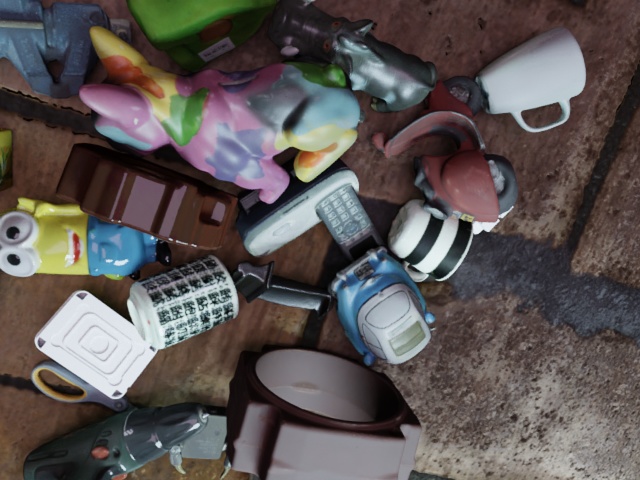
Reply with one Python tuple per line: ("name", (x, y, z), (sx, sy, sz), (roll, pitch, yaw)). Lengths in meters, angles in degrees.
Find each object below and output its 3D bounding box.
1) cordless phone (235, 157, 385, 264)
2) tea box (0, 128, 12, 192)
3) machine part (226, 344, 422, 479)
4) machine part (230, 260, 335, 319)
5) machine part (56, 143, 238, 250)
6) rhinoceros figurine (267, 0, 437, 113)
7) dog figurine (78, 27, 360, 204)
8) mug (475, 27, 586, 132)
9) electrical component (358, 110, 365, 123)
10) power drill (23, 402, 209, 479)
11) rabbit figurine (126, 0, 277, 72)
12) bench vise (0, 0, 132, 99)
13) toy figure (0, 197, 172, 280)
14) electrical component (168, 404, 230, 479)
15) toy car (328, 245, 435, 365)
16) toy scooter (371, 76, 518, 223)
("cordless phone", (-0.002, -0.001, 0.635), (0.146, 0.089, 0.184), (-35, 121, -1))
("tea box", (-0.366, -0.071, 0.498), (0.098, 0.170, 0.068), (4, 104, -13))
("machine part", (-0.002, 0.198, 0.614), (0.201, 0.201, 0.087), (14, 98, -13))
("machine part", (-0.045, 0.059, 0.645), (0.139, 0.084, 0.039), (18, 55, -24))
("machine part", (-0.170, -0.047, 0.543), (0.179, 0.179, 0.056), (19, 96, -14))
("rhinoceros figurine", (0.033, -0.193, 0.574), (0.190, 0.112, 0.073), (19, 102, -22))
("dog figurine", (-0.096, -0.124, 0.486), (0.219, 0.108, 0.191), (20, 143, -40))
("mug", (0.245, -0.180, 0.637), (0.107, 0.081, 0.109), (-19, 111, 6))
("electrical component", (0.000, -0.140, 0.604), (0.063, 0.094, 0.021), (-14, 108, -46))
("power drill", (-0.246, 0.269, 0.574), (0.232, 0.207, 0.085), (-16, 121, 17))
("rabbit figurine", (-0.125, -0.279, 0.516), (0.159, 0.121, 0.170), (-26, 88, 15))
("bench vise", (-0.292, -0.255, 0.496), (0.224, 0.129, 0.240), (-3, 108, -13))
("toy figure", (-0.257, 0.004, 0.584), (0.180, 0.089, 0.082), (-1, 75, -20))
("electrical component", (-0.142, 0.253, 0.678), (0.102, 0.045, 0.078), (21, 96, -25))
("toy car", (0.083, 0.089, 0.637), (0.109, 0.103, 0.161), (-33, 133, -7))
("toy scooter", (0.137, -0.095, 0.618), (0.135, 0.075, 0.184), (-15, 74, 0))
